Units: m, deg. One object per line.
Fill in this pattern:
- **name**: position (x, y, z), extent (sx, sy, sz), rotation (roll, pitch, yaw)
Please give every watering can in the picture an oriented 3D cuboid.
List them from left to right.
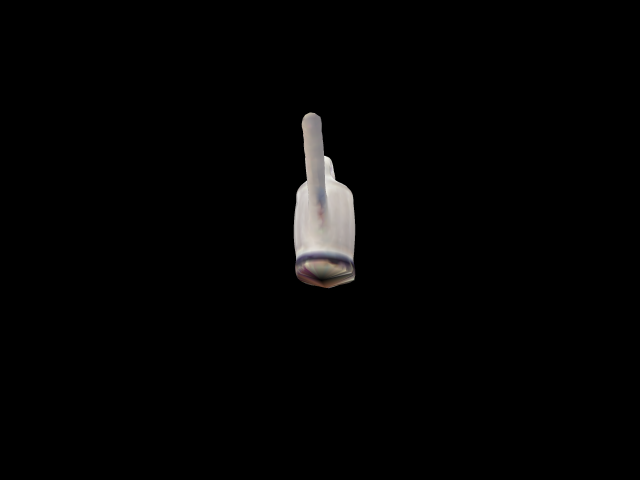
- **watering can**: position (0.003, -0.043, 0.850), extent (0.104, 0.228, 0.343), rotation (-2, -18, 7)
